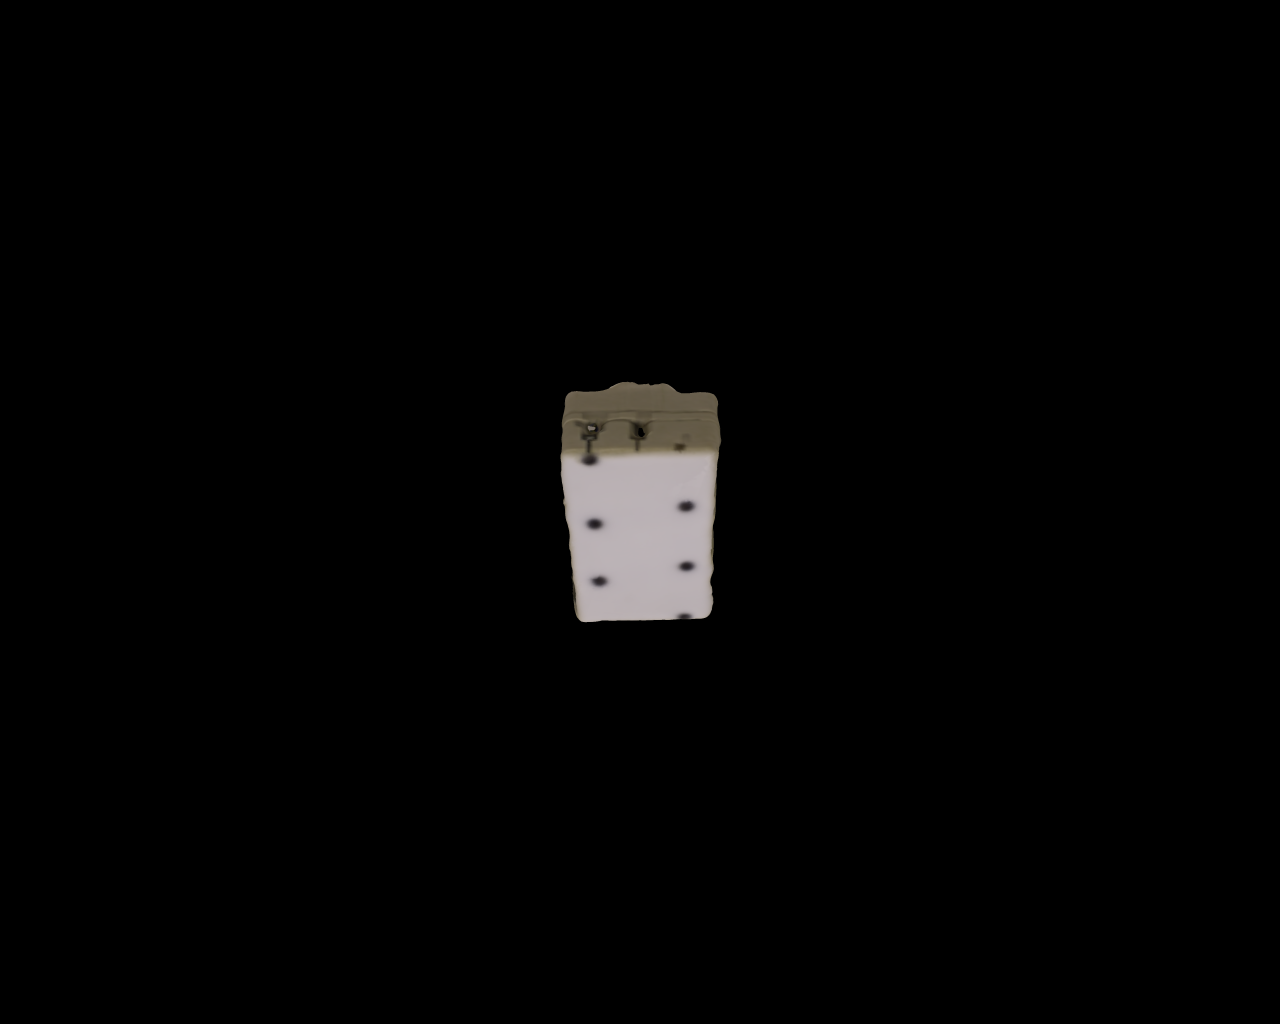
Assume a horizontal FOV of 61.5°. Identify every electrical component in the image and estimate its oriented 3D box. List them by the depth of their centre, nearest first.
[{"bbox_3d":[0.001,-0.003,0.650,0.089,0.062,0.150,0,-43,0],"label":"electrical component"}]
